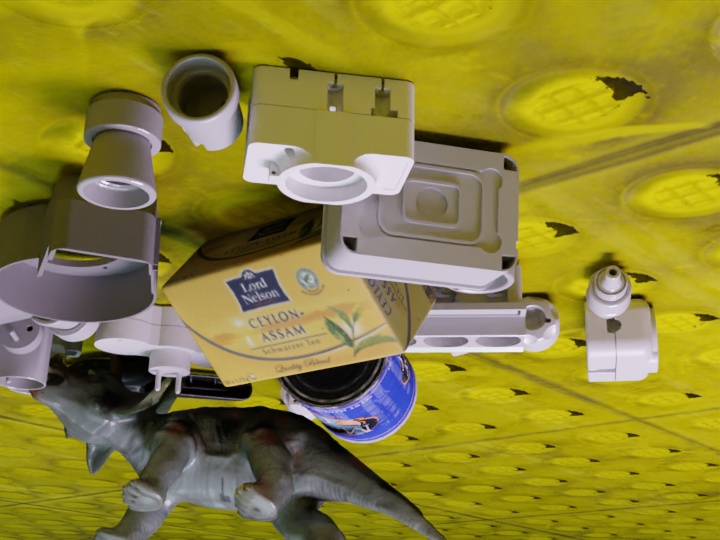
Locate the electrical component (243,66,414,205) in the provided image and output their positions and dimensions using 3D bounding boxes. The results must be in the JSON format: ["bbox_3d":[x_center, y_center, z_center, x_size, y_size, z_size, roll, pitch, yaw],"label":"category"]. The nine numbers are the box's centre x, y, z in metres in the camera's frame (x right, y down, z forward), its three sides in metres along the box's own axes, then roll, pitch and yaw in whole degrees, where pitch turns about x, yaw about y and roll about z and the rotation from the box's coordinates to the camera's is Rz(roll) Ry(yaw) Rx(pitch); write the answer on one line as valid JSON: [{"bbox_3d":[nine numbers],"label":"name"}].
[{"bbox_3d":[-0.018,-0.072,0.598,0.089,0.055,0.050,5,159,-9],"label":"electrical component"}]

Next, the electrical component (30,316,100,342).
[{"bbox_3d":[-0.249,0.033,0.909,0.045,0.045,0.055,-3,160,11],"label":"electrical component"}]

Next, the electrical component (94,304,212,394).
[{"bbox_3d":[-0.171,0.075,0.973,0.138,0.073,0.052,12,157,-26],"label":"electrical component"}]

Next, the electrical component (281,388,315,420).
[{"bbox_3d":[-0.066,0.143,1.198,0.040,0.040,0.046,-3,153,12],"label":"electrical component"}]

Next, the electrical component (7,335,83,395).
[{"bbox_3d":[-0.312,0.088,1.040,0.078,0.057,0.058,10,158,-21],"label":"electrical component"}]

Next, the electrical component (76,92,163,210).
[{"bbox_3d":[-0.137,-0.068,0.618,0.045,0.055,0.045,1,159,0],"label":"electrical component"}]

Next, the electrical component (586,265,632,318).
[{"bbox_3d":[0.196,0.013,0.843,0.035,0.035,0.061,-2,157,8],"label":"electrical component"}]

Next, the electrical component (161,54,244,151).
[{"bbox_3d":[-0.083,-0.089,0.583,0.040,0.040,0.046,0,164,3],"label":"electrical component"}]

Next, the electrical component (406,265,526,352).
[{"bbox_3d":[0.068,0.029,0.851,0.121,0.063,0.078,-1,159,5],"label":"electrical component"}]

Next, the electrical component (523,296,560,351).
[{"bbox_3d":[0.151,0.050,0.931,0.043,0.043,0.062,-3,160,11],"label":"electrical component"}]

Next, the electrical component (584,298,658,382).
[{"bbox_3d":[0.228,0.062,0.942,0.059,0.053,0.095,-3,159,11],"label":"electrical component"}]

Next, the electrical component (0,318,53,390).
[{"bbox_3d":[-0.292,0.056,0.927,0.044,0.077,0.079,3,158,-4],"label":"electrical component"}]

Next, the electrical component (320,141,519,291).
[{"bbox_3d":[0.036,-0.033,0.662,0.113,0.078,0.057,7,165,-13],"label":"electrical component"}]

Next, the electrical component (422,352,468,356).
[{"bbox_3d":[0.067,0.049,0.932,0.055,0.048,0.066,4,160,16],"label":"electrical component"}]

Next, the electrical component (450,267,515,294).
[{"bbox_3d":[0.084,-0.013,0.761,0.055,0.047,0.055,1,159,0],"label":"electrical component"}]

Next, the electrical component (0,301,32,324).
[{"bbox_3d":[-0.295,0.011,0.842,0.077,0.043,0.079,-14,140,-46],"label":"electrical component"}]
